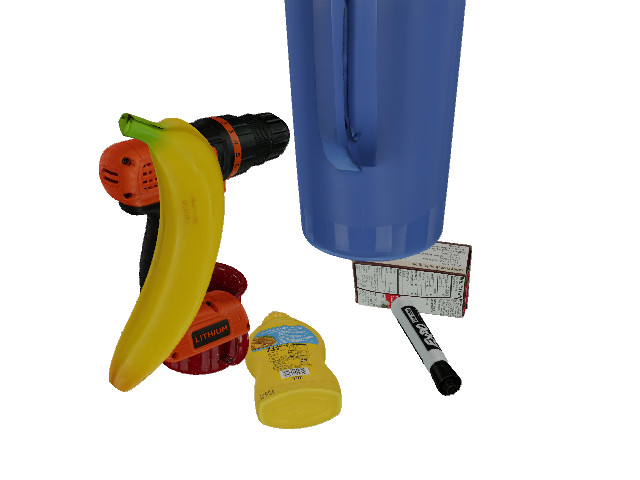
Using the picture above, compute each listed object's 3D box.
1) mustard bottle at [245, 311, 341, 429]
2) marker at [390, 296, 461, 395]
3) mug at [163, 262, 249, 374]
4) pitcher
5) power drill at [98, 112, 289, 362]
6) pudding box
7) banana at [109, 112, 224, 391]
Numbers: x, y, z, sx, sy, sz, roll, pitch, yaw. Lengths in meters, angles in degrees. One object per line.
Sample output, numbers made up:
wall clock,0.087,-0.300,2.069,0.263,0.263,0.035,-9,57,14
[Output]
mustard bottle,-0.040,0.141,1.257,0.096,0.058,0.192,-8,30,-8
marker,0.082,0.082,0.837,0.020,0.020,0.121,0,28,-16
mug,-0.109,0.080,1.026,0.117,0.081,0.093,25,34,38
pitcher,0.035,-0.108,0.760,0.149,0.243,0.145,-12,26,-25
power drill,-0.096,-0.007,0.871,0.057,0.188,0.184,18,26,41
pudding box,0.088,0.034,1.036,0.113,0.039,0.090,6,-31,8
banana,-0.089,0.004,0.619,0.069,0.198,0.037,-12,40,-26
